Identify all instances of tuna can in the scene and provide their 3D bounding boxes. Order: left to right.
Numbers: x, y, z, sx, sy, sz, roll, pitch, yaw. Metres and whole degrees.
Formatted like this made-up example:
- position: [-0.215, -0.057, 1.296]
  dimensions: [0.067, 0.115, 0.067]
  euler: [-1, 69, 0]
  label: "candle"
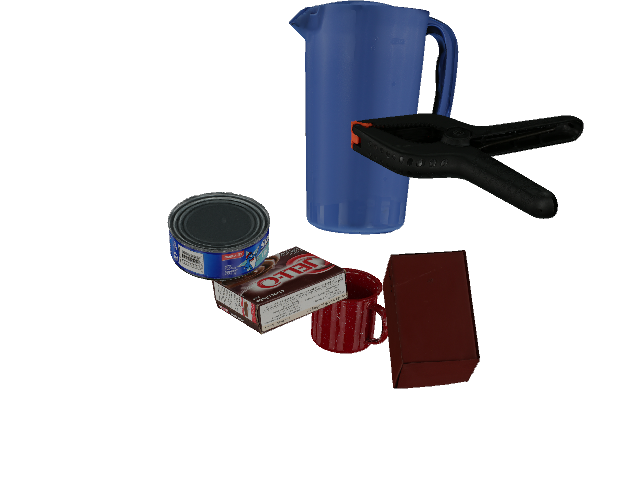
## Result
- position: [-0.085, -0.004, 0.903]
  dimensions: [0.086, 0.034, 0.086]
  euler: [1, 36, -1]
  label: "tuna can"

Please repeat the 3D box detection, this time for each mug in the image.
- position: [0.040, 0.095, 1.361]
  dimensions: [0.117, 0.081, 0.093]
  euler: [20, 29, 31]
  label: "mug"

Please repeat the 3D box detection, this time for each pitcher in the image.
- position: [0.054, -0.133, 1.150]
  dimensions: [0.149, 0.243, 0.144]
  euler: [7, 11, 26]
  label: "pitcher"

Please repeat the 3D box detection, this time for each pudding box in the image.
- position: [-0.042, 0.050, 1.107]
  dimensions: [0.113, 0.039, 0.090]
  euler: [-23, 27, -29]
  label: "pudding box"

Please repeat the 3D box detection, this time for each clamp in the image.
- position: [0.132, -0.085, 0.965]
  dimensions: [0.210, 0.036, 0.164]
  euler: [14, 35, 23]
  label: "clamp"

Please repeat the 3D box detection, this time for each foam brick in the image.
- position: [0.072, 0.052, 0.703]
  dimensions: [0.051, 0.078, 0.053]
  euler: [-2, -24, -4]
  label: "foam brick"
